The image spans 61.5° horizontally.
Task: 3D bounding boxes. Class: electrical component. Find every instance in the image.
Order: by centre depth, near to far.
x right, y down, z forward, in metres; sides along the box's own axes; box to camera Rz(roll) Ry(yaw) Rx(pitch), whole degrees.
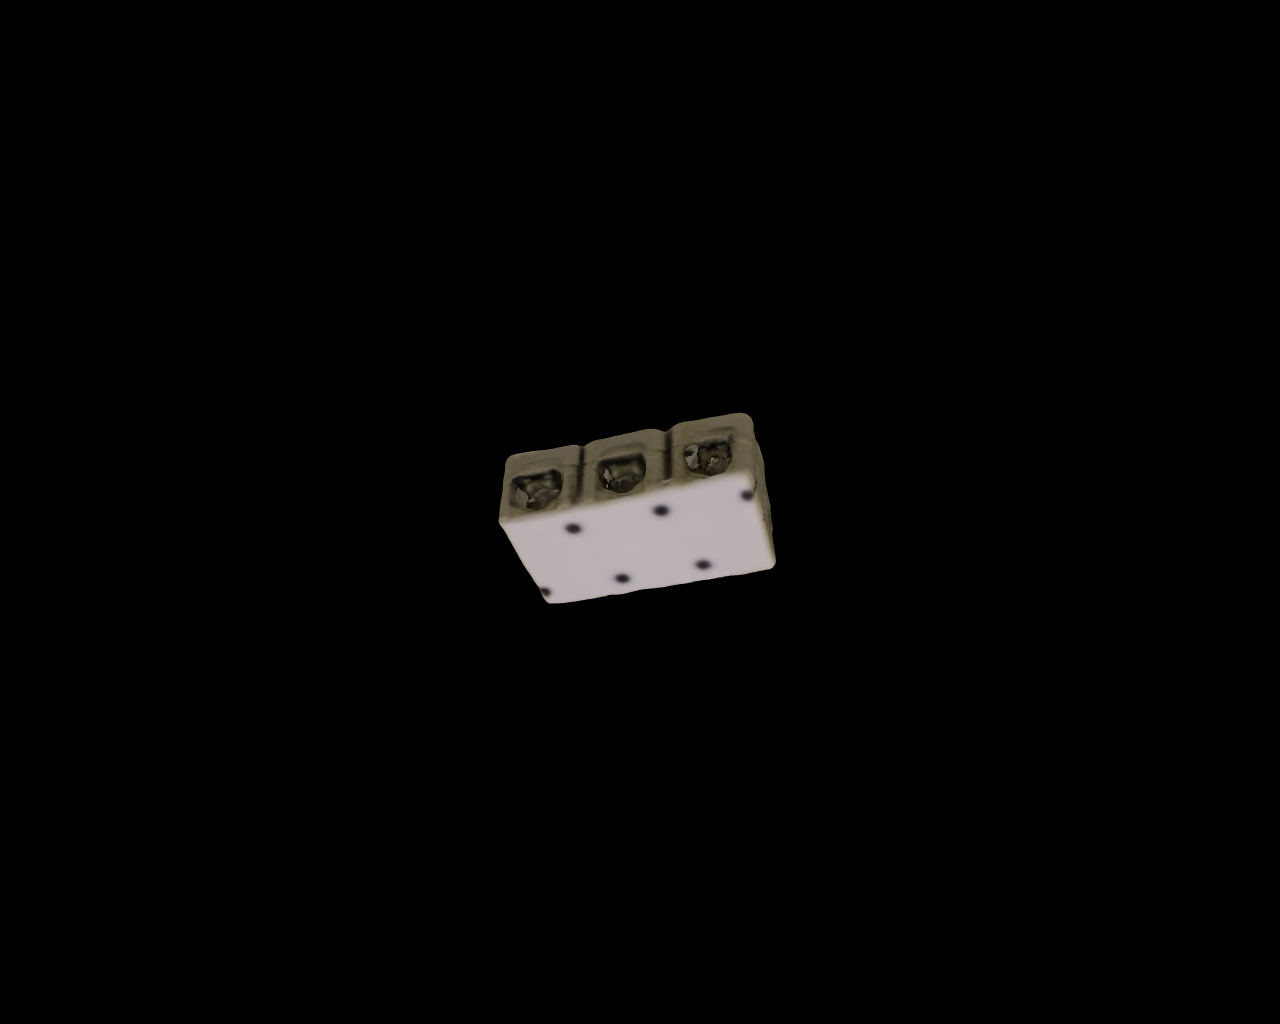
[{"bbox_3d":[0.001,-0.003,0.650,0.150,0.062,0.089,-10,-43,11],"label":"electrical component"}]
